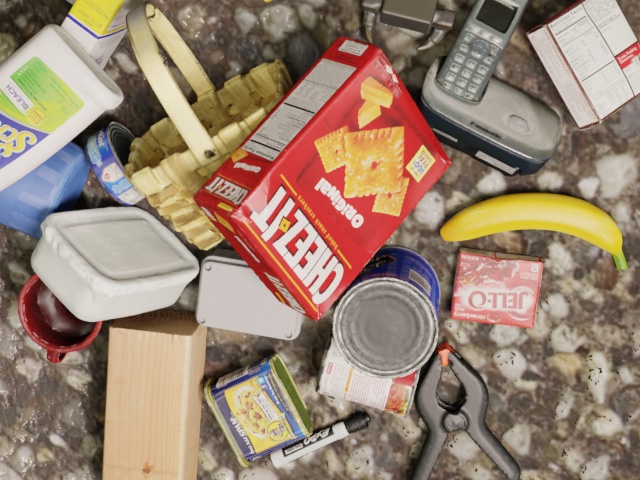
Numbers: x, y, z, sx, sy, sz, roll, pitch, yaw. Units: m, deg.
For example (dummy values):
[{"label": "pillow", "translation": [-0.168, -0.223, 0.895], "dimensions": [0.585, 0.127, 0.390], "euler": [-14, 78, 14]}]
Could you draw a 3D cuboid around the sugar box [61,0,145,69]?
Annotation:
[{"label": "sugar box", "translation": [-0.209, -0.240, 1.068], "dimensions": [0.048, 0.093, 0.176], "euler": [39, 111, -4]}]

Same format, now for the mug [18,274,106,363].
[{"label": "mug", "translation": [-0.271, 0.078, 1.159], "dimensions": [0.093, 0.081, 0.117], "euler": [15, 103, 4]}]

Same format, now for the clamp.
[{"label": "clamp", "translation": [0.138, 0.200, 1.155], "dimensions": [0.120, 0.039, 0.171], "euler": [-19, 96, 2]}]

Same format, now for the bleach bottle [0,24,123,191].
[{"label": "bleach bottle", "translation": [-0.314, -0.089, 1.026], "dimensions": [0.251, 0.068, 0.102], "euler": [-42, 100, 7]}]

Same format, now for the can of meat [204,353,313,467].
[{"label": "can of meat", "translation": [-0.065, 0.184, 1.169], "dimensions": [0.084, 0.057, 0.102], "euler": [-25, 98, 10]}]

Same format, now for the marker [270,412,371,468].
[{"label": "marker", "translation": [0.002, 0.222, 1.187], "dimensions": [0.121, 0.020, 0.020], "euler": [-26, 97, 12]}]

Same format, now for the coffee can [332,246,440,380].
[{"label": "coffee can", "translation": [0.070, 0.070, 1.084], "dimensions": [0.103, 0.140, 0.103], "euler": [1, 102, 7]}]

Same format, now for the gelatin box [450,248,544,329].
[{"label": "gelatin box", "translation": [0.186, 0.051, 1.122], "dimensions": [0.089, 0.030, 0.073], "euler": [7, 103, 6]}]

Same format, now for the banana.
[{"label": "banana", "translation": [0.226, -0.016, 1.099], "dimensions": [0.198, 0.037, 0.070], "euler": [11, 101, 5]}]

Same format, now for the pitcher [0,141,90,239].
[{"label": "pitcher", "translation": [-0.374, -0.092, 1.123], "dimensions": [0.243, 0.149, 0.145], "euler": [27, 88, -2]}]

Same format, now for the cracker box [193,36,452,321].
[{"label": "cracker box", "translation": [0.010, -0.056, 1.002], "dimensions": [0.213, 0.072, 0.164], "euler": [-49, 131, -14]}]

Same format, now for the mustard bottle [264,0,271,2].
[{"label": "mustard bottle", "translation": [-0.089, -0.328, 1.063], "dimensions": [0.096, 0.058, 0.191], "euler": [-26, 97, 6]}]

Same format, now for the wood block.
[{"label": "wood block", "translation": [-0.181, 0.185, 1.167], "dimensions": [0.091, 0.090, 0.206], "euler": [7, 102, 5]}]

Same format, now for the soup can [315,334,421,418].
[{"label": "soup can", "translation": [0.052, 0.144, 1.140], "dimensions": [0.102, 0.068, 0.068], "euler": [15, 103, 5]}]

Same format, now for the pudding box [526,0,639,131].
[{"label": "pudding box", "translation": [0.266, -0.178, 1.040], "dimensions": [0.090, 0.039, 0.113], "euler": [-33, 95, -21]}]

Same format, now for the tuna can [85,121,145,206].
[{"label": "tuna can", "translation": [-0.207, -0.079, 1.117], "dimensions": [0.034, 0.086, 0.086], "euler": [-30, 97, 14]}]
